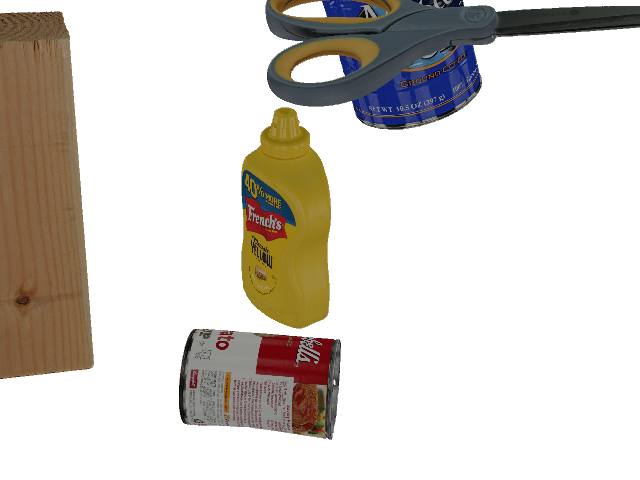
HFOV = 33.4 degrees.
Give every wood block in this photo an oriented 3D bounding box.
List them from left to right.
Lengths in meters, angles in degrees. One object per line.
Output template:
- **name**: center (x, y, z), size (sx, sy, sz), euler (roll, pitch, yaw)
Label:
- **wood block**: center (-0.193, -0.028, 0.650), size (0.090, 0.206, 0.090), euler (-5, 23, -15)

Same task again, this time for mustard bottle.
- **mustard bottle**: center (-0.030, -0.024, 0.914), size (0.058, 0.192, 0.096), euler (-20, 39, -30)

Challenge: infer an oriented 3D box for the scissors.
- **scissors**: center (0.061, -0.091, 0.504), size (0.202, 0.096, 0.016), euler (11, -39, 20)

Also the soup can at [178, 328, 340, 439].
- **soup can**: center (-0.040, 0.097, 0.729), size (0.102, 0.068, 0.068), euler (4, 0, 5)

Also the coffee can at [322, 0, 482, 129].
- **coffee can**: center (0.057, -0.169, 0.797), size (0.103, 0.140, 0.103), euler (-14, 33, 9)
